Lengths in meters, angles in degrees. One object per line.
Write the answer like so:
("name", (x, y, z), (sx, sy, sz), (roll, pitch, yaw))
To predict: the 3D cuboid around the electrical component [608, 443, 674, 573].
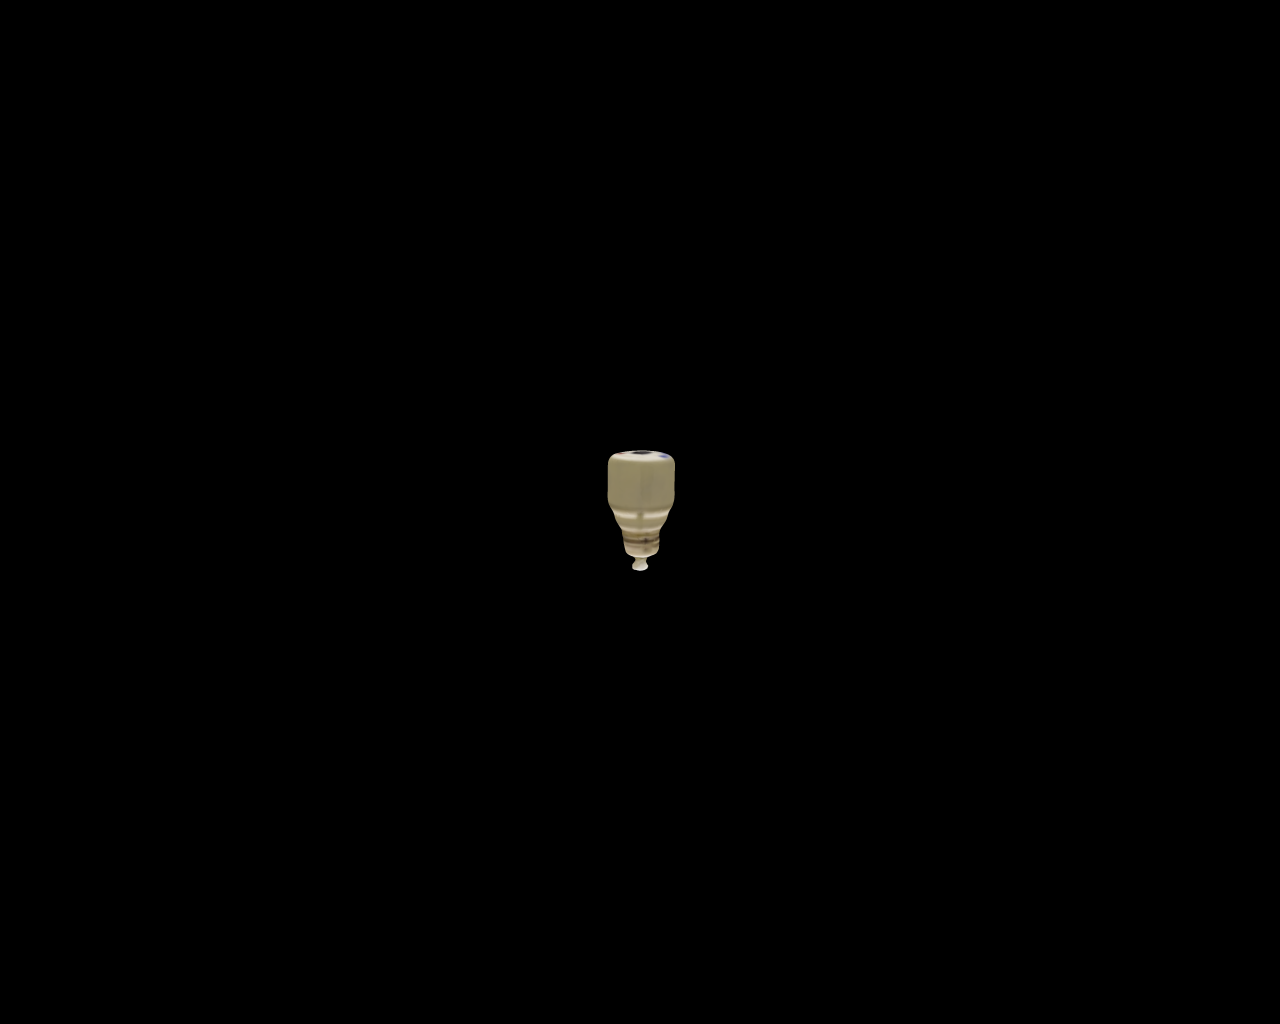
("electrical component", (0.001, -0.003, 0.650), (0.040, 0.078, 0.040), (0, 12, 0))
